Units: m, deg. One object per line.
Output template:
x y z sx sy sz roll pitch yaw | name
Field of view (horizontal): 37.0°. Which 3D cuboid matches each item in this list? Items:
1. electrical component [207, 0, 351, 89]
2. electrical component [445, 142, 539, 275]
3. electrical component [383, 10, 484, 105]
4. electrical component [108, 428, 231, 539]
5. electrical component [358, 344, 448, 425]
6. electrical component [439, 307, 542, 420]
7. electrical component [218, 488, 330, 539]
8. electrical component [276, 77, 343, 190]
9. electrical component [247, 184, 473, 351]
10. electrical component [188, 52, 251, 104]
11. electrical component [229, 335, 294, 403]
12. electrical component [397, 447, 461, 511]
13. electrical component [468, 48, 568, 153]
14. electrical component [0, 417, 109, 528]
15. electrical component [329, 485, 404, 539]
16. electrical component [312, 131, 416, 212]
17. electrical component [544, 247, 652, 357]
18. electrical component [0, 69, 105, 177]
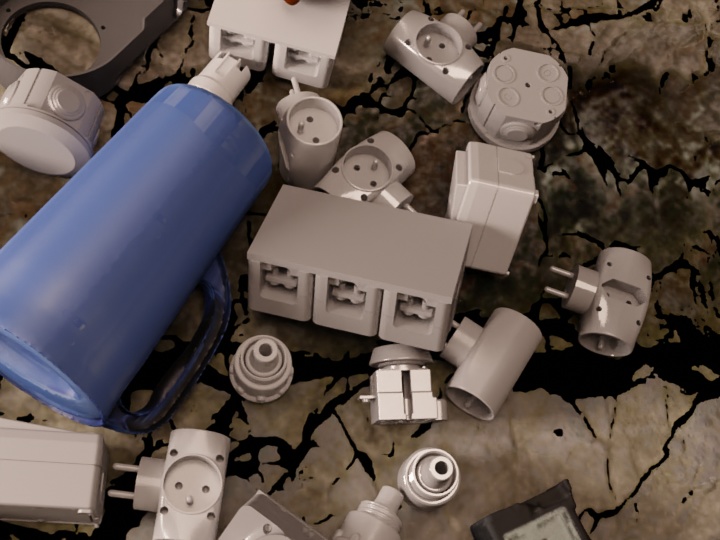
-0.056 -0.256 0.921 0.105 0.060 0.186 15 67 -3 | electrical component
0.096 -0.044 0.846 0.061 0.096 0.061 12 37 -4 | electrical component
0.074 -0.194 0.925 0.077 0.044 0.079 39 68 7 | electrical component
-0.135 0.151 0.754 0.079 0.044 0.077 8 67 -5 | electrical component
0.032 0.086 0.807 0.066 0.048 0.055 0 76 -9 | electrical component
0.088 0.062 0.825 0.079 0.043 0.077 33 67 5 | electrical component
-0.026 0.245 0.704 0.186 0.060 0.105 35 91 6 | electrical component
-0.044 -0.115 0.857 0.043 0.077 0.079 -11 70 -13 | electrical component
0.000 0.000 0.804 0.150 0.061 0.089 12 41 8 | electrical component
-0.116 -0.151 0.882 0.040 0.040 0.046 30 61 4 | electrical component
-0.071 0.068 0.788 0.048 0.062 0.048 3 68 -8 | electrical component
0.052 0.148 0.775 0.043 0.062 0.043 3 68 -8 | electrical component
0.135 -0.144 0.911 0.080 0.051 0.080 3 68 -8 | electrical component
-0.223 0.138 0.735 0.096 0.061 0.061 5 66 -7 | electrical component
0.010 0.184 0.765 0.048 0.048 0.062 30 60 4 | electrical component
0.016 -0.060 0.862 0.079 0.044 0.077 44 69 10 | electrical component
0.187 0.020 0.858 0.079 0.043 0.077 19 67 -1 | electrical component
-0.239 -0.111 0.825 0.080 0.080 0.051 15 62 -3 | electrical component
